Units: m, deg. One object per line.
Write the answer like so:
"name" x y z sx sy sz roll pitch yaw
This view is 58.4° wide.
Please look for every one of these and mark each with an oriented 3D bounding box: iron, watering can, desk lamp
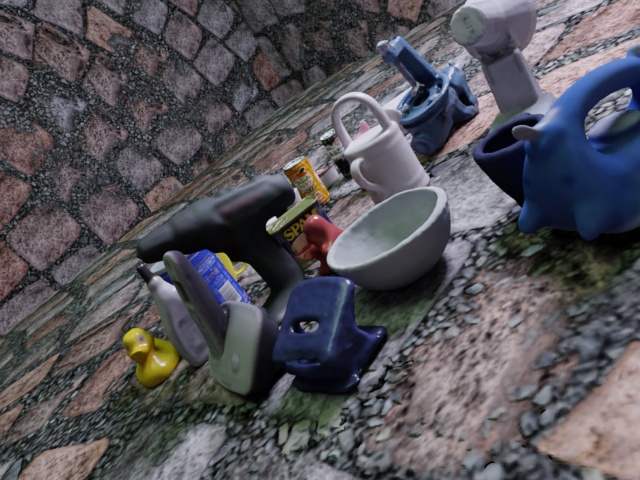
"iron" 0.294 -0.114 0.561 0.259 0.142 0.118 -40 19 -16
"watering can" 0.090 -0.155 0.936 0.100 0.194 0.173 -27 20 22
"desk lamp" 0.281 -0.281 0.889 0.117 0.214 0.203 -20 23 37

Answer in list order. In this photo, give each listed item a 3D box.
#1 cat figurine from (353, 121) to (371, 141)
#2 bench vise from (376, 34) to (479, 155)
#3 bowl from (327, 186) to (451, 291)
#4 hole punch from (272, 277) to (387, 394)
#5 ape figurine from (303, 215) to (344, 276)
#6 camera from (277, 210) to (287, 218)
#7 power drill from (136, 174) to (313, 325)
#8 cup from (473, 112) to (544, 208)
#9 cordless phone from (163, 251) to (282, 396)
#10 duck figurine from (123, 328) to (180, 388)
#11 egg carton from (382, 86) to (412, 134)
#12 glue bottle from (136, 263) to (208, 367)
"cat figurine" 0.107 -0.165 1.057 0.067 0.118 0.127 -41 19 -19
"bench vise" 0.189 -0.292 1.068 0.121 0.220 0.208 -21 23 36
"bowl" 0.096 0.010 0.703 0.167 0.075 0.167 -31 18 12
"hole punch" 0.001 0.101 0.613 0.108 0.091 0.101 -13 28 48
"ape figurine" 0.008 0.003 0.847 0.076 0.092 0.077 -33 18 7
"camera" -0.136 -0.049 1.216 0.136 0.101 0.143 -18 24 41
"power drill" -0.109 0.022 0.816 0.230 0.209 0.075 -40 19 -17
"cup" 0.242 -0.090 0.667 0.091 0.095 0.118 -18 24 41
"cordless phone" -0.125 0.094 0.699 0.094 0.185 0.147 -44 20 -27
"duck figurine" -0.278 0.177 0.917 0.077 0.086 0.104 -35 18 0
"egg carton" 0.204 -0.297 1.299 0.150 0.069 0.107 -35 18 -2
"glue bottle" -0.212 0.103 0.848 0.078 0.173 0.037 -44 20 -26
